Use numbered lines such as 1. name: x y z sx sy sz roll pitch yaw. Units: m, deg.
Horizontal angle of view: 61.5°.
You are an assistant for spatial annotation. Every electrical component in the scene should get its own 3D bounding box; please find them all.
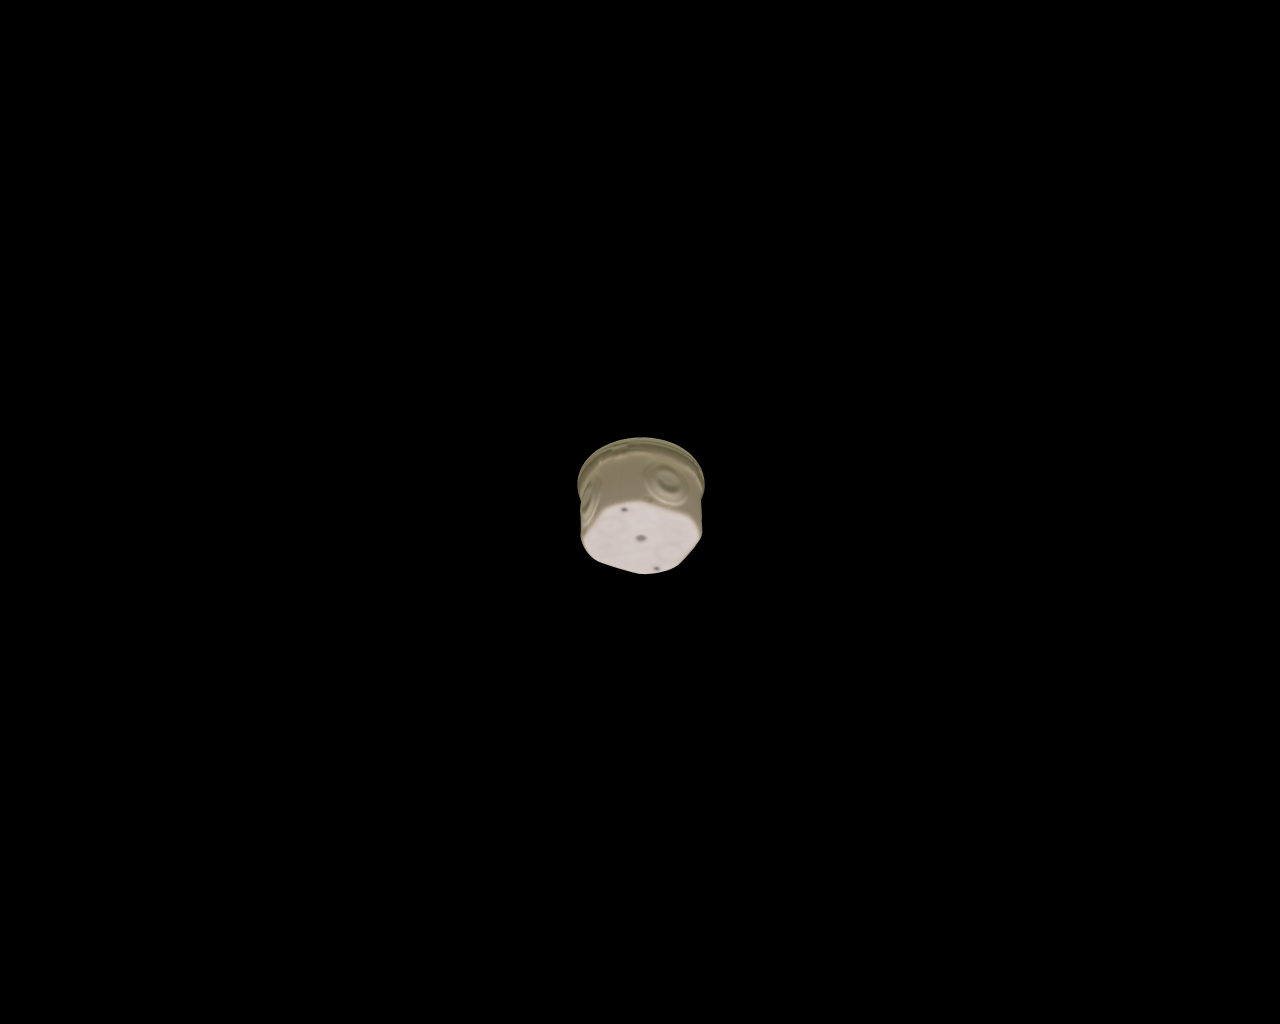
1. electrical component: 0.001 -0.003 0.650 0.080 0.051 0.080 0 -41 0
